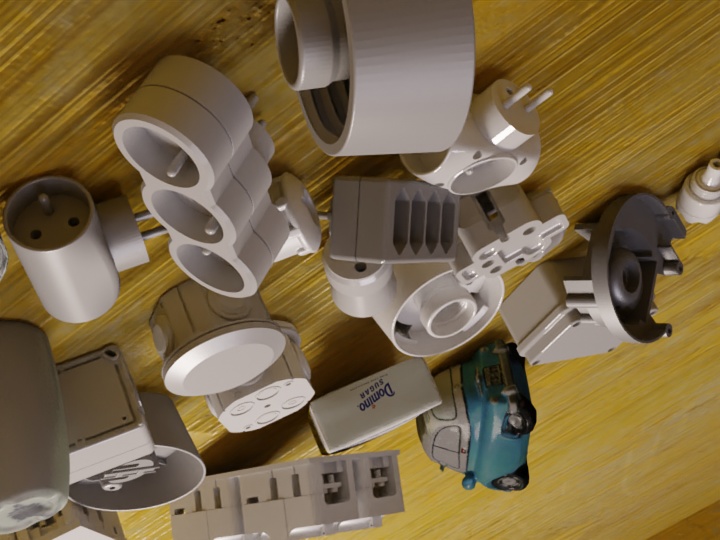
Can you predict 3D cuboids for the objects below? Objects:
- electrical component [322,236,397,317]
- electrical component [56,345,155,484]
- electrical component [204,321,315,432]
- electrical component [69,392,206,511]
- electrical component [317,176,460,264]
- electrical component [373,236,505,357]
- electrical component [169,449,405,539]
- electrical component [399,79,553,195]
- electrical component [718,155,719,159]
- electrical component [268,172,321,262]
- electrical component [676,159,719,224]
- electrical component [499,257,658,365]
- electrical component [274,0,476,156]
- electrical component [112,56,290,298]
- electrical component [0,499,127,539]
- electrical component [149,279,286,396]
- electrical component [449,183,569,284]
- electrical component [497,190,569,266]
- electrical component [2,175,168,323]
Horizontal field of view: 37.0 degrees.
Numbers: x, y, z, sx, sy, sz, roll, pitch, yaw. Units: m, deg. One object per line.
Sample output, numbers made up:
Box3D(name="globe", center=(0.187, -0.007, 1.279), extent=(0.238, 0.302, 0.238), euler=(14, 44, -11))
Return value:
Box3D(name="electrical component", center=(0.000, 0.000, 0.697), extent=(0.045, 0.045, 0.055), euler=(-23, 154, -5))
Box3D(name="electrical component", center=(-0.189, 0.101, 0.697), extent=(0.096, 0.061, 0.061), euler=(-20, 154, -12))
Box3D(name="electrical component", center=(-0.074, 0.075, 0.763), extent=(0.080, 0.051, 0.080), euler=(-20, 154, -11))
Box3D(name="electrical component", center=(-0.168, 0.133, 0.772), extent=(0.099, 0.064, 0.099), euler=(-20, 154, -11))
Box3D(name="electrical component", center=(0.006, -0.031, 0.636), extent=(0.076, 0.047, 0.083), euler=(6, -175, 34))
Box3D(name="electrical component", center=(0.052, 0.014, 0.776), extent=(0.099, 0.064, 0.099), euler=(-18, 139, -16))
Box3D(name="electrical component", center=(-0.065, 0.198, 0.914), extent=(0.186, 0.060, 0.105), euler=(-19, 164, 41))
Box3D(name="electrical component", center=(0.074, -0.081, 0.607), extent=(0.077, 0.044, 0.079), euler=(1, 153, -42))
Box3D(name="electrical component", center=(0.309, -0.078, 0.824), extent=(0.055, 0.047, 0.055), euler=(-20, 154, -11))
Box3D(name="electrical component", center=(-0.056, -0.024, 0.605), extent=(0.062, 0.048, 0.048), euler=(-20, 155, 9))
Box3D(name="electrical component", center=(0.267, -0.063, 0.830), extent=(0.035, 0.035, 0.061), euler=(-20, 151, -12))
Box3D(name="electrical component", center=(0.186, 0.033, 0.911), extent=(0.113, 0.057, 0.078), euler=(-5, 147, -36))
Box3D(name="electrical component", center=(-0.002, -0.098, 0.447), extent=(0.060, 0.108, 0.108), euler=(-10, 151, -16))
Box3D(name="electrical component", center=(-0.067, -0.054, 0.528), extent=(0.073, 0.052, 0.138), euler=(-61, 157, -28))
Box3D(name="electrical component", center=(-0.270, 0.207, 0.822), extent=(0.150, 0.061, 0.089), euler=(-26, 154, 1))
Box3D(name="electrical component", center=(-0.092, 0.042, 0.686), extent=(0.080, 0.051, 0.080), euler=(-20, 154, -11))
Box3D(name="electrical component", center=(0.086, -0.036, 0.693), extent=(0.078, 0.057, 0.058), euler=(-30, 154, 9))
Box3D(name="electrical component", center=(0.110, -0.024, 0.739), extent=(0.062, 0.043, 0.043), euler=(-37, 162, -29))
Box3D(name="electrical component", center=(-0.133, -0.015, 0.550), extent=(0.079, 0.044, 0.077), euler=(-20, 154, -12))
